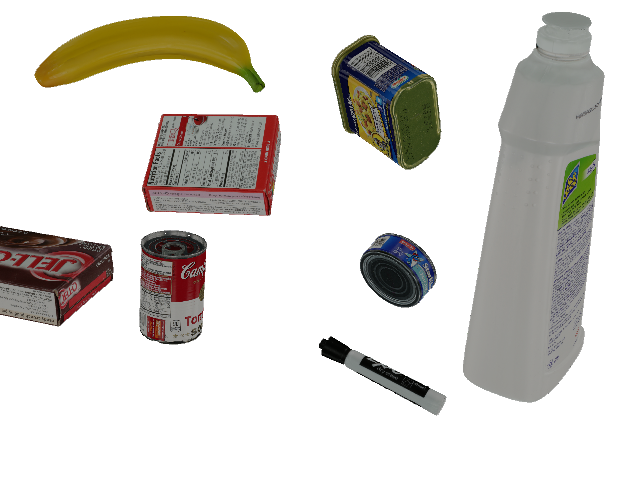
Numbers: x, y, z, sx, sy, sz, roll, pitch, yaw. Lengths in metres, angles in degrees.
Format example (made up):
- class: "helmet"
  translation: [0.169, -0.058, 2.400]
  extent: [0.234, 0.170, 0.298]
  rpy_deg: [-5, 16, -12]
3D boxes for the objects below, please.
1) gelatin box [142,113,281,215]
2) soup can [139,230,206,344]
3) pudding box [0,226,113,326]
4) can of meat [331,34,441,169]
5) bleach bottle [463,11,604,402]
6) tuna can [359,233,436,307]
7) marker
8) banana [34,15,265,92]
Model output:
- class: "gelatin box"
  translation: [-0.076, -0.054, 0.755]
  extent: [0.089, 0.073, 0.030]
  rpy_deg: [1, -38, 6]
- class: "soup can"
  translation: [-0.155, 0.049, 1.115]
  extent: [0.068, 0.102, 0.068]
  rpy_deg: [4, 22, -2]
- class: "pudding box"
  translation: [-0.243, 0.028, 0.886]
  extent: [0.114, 0.039, 0.090]
  rpy_deg: [7, 24, 17]
- class: "can of meat"
  translation: [0.063, -0.125, 0.982]
  extent: [0.057, 0.102, 0.084]
  rpy_deg: [-36, 51, -18]
- class: "bleach bottle"
  translation: [0.143, -0.023, 0.681]
  extent: [0.068, 0.251, 0.102]
  rpy_deg: [18, 35, 26]
- class: "tuna can"
  translation: [0.088, 0.035, 1.225]
  extent: [0.086, 0.086, 0.033]
  rpy_deg: [0, 37, 47]
- class: "marker"
  translation: [0.052, 0.117, 0.933]
  extent: [0.121, 0.020, 0.020]
  rpy_deg: [26, 8, 17]
- class: "banana"
  translation: [-0.148, -0.165, 0.932]
  extent: [0.197, 0.069, 0.037]
  rpy_deg: [0, -33, -4]
